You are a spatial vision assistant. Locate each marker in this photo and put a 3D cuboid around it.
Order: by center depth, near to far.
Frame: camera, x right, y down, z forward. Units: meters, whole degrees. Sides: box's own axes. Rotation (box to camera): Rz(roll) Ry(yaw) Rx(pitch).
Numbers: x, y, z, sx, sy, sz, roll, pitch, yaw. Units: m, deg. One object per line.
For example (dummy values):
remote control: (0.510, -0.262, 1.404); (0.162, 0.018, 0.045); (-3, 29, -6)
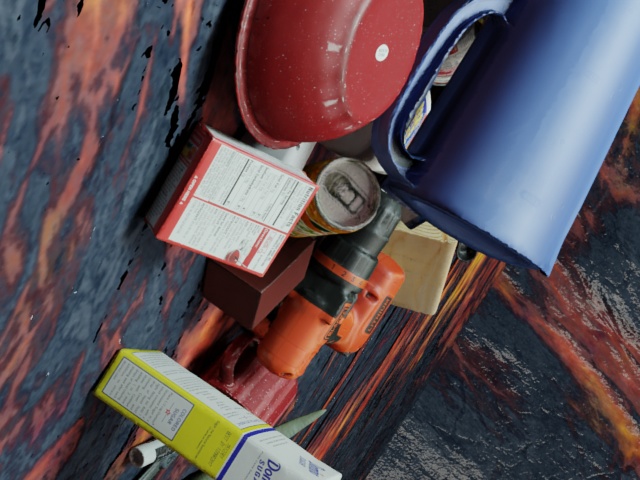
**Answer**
marker: (-0.128, 0.183, 0.981); (0.120, 0.020, 0.020); (-12, 135, -56)

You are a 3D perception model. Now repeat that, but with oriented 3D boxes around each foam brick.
foam brick: (-0.049, 0.023, 0.848); (0.078, 0.053, 0.051); (-43, 161, -40)

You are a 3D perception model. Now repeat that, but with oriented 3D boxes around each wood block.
wood block: (0.105, -0.003, 1.172); (0.206, 0.090, 0.090); (92, 14, -66)

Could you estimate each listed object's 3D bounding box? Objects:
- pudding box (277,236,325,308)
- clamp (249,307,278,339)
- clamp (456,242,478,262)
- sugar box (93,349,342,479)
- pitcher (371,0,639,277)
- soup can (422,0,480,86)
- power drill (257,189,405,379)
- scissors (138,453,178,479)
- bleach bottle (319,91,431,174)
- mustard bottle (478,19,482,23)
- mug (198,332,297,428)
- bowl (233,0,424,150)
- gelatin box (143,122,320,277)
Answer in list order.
pudding box: (-0.006, 0.001, 0.968); (0.113, 0.039, 0.090); (-48, 164, -26)
clamp: (-0.023, 0.072, 1.077); (0.165, 0.036, 0.209); (-63, 168, 26)
clamp: (0.181, -0.055, 1.201); (0.120, 0.039, 0.171); (134, -34, -72)
sugar box: (-0.073, 0.145, 0.788); (0.048, 0.176, 0.093); (-56, 166, 1)
pitcher: (0.148, -0.110, 0.744); (0.243, 0.145, 0.149); (-61, 165, -1)
soup can: (0.095, -0.170, 0.853); (0.068, 0.068, 0.102); (-55, 165, 0)
power drill: (0.025, 0.040, 0.968); (0.184, 0.057, 0.187); (-55, 165, 5)
scissors: (-0.141, 0.209, 1.036); (0.201, 0.016, 0.096); (-52, 161, -16)
bleach bottle: (0.056, -0.107, 0.887); (0.102, 0.068, 0.250); (-57, 168, 7)
mustard bottle: (0.192, -0.277, 0.950); (0.192, 0.058, 0.096); (-64, 173, 30)
mug: (-0.073, 0.132, 0.961); (0.081, 0.093, 0.117); (-48, 148, -46)
bowl: (0.017, -0.123, 0.649); (0.161, 0.055, 0.162); (-42, 145, -39)
gelatin box: (-0.056, -0.024, 0.677); (0.089, 0.030, 0.073); (22, 105, -37)
